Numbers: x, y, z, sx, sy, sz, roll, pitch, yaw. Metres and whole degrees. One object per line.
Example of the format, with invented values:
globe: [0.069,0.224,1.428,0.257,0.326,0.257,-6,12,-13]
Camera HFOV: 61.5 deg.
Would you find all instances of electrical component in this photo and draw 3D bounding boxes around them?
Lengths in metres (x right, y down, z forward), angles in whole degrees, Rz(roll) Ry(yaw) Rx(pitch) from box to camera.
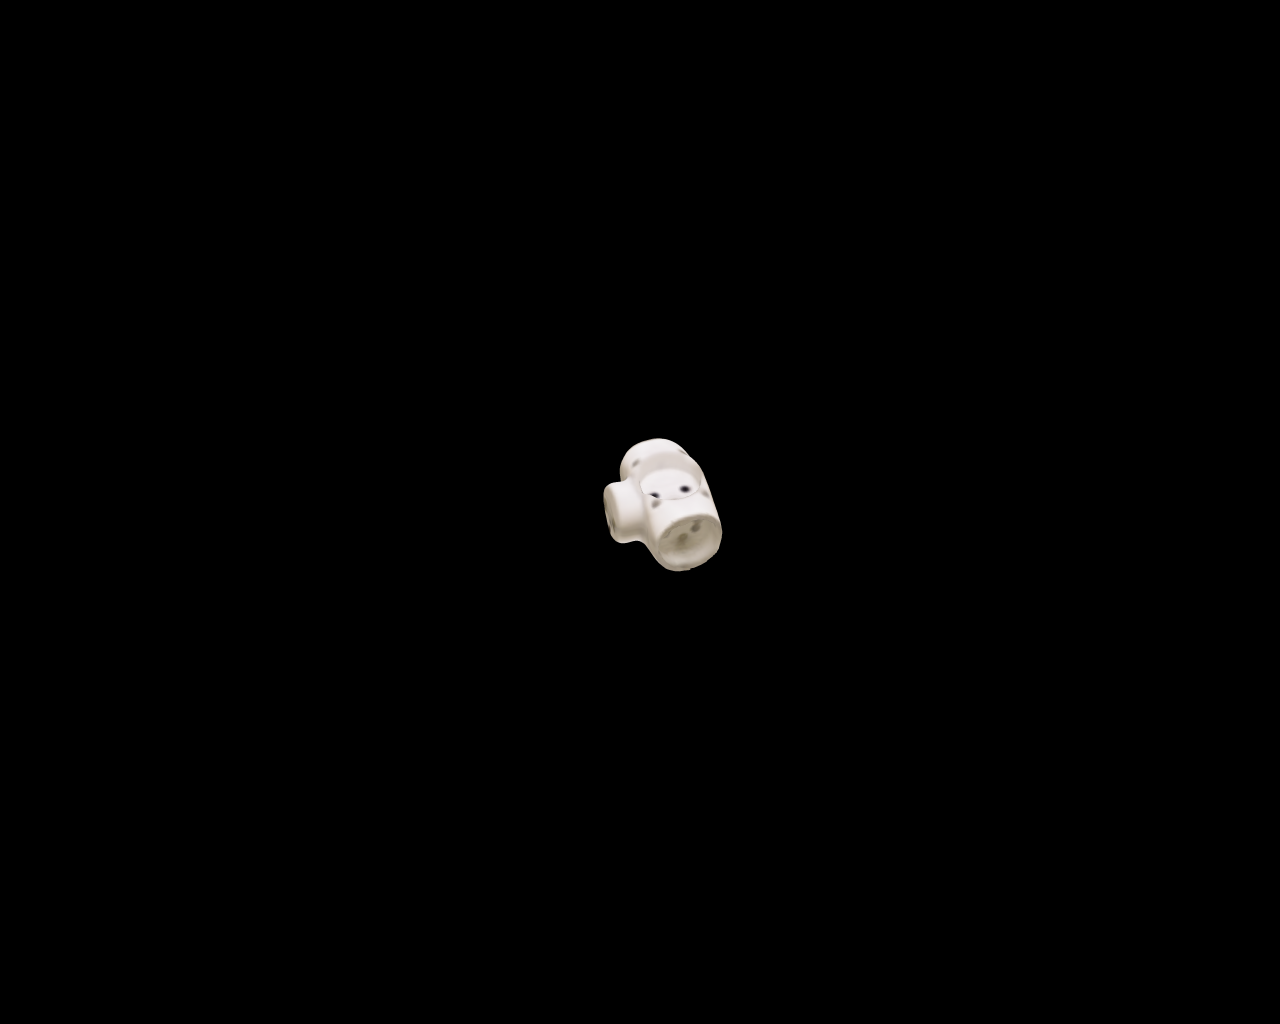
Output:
electrical component: [0.001,-0.003,0.650,0.079,0.044,0.077,-11,43,-12]
